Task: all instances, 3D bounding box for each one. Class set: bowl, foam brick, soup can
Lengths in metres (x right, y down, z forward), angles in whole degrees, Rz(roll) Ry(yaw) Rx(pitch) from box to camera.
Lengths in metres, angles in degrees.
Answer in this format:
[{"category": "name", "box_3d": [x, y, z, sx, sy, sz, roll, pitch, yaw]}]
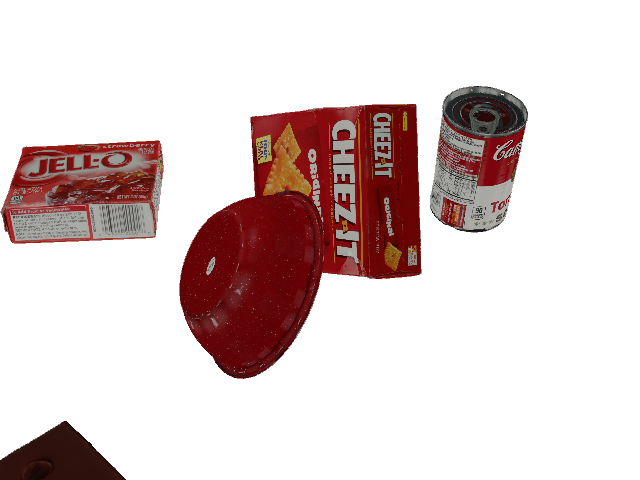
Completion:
[{"category": "bowl", "box_3d": [-0.067, 0.027, 0.859, 0.055, 0.162, 0.162, 22, -12, -32]}, {"category": "foam brick", "box_3d": [-0.111, 0.132, 0.481, 0.052, 0.051, 0.078, -31, 44, -31]}, {"category": "soup can", "box_3d": [0.128, -0.065, 0.877, 0.068, 0.102, 0.068, 2, 41, -2]}]

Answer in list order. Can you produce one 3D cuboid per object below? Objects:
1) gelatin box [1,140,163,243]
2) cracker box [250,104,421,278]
[{"category": "gelatin box", "box_3d": [-0.143, -0.031, 0.654, 0.089, 0.030, 0.073, -2, 34, -2]}, {"category": "cracker box", "box_3d": [0.009, -0.051, 1.080, 0.072, 0.164, 0.214, -6, 6, -32]}]
